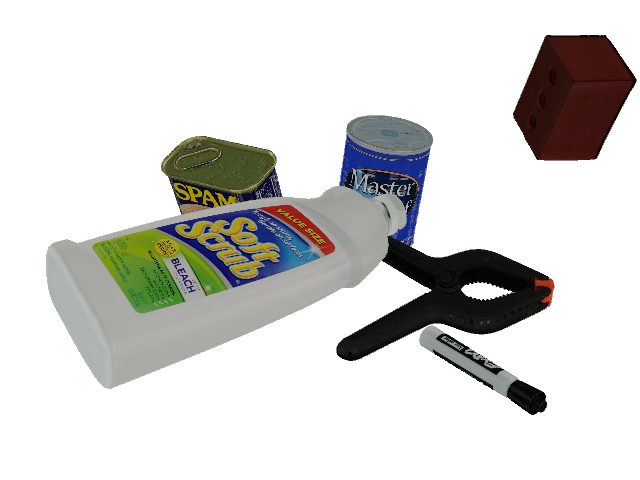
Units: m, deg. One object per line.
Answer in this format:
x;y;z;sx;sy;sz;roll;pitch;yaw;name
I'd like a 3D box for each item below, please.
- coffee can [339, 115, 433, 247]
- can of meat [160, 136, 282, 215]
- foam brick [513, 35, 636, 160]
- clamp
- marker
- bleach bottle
0.073;-0.067;1.287;0.102;0.140;0.103;6;28;-3;coffee can
-0.080;-0.036;0.934;0.102;0.084;0.057;14;48;29;can of meat
0.181;-0.102;0.768;0.051;0.053;0.078;-5;-41;-18;foam brick
0.114;0.055;1.016;0.210;0.164;0.036;6;-41;9;clamp
0.122;0.097;0.803;0.020;0.020;0.121;0;21;-41;marker
-0.053;0.012;0.740;0.250;0.103;0.068;-21;-33;-27;bleach bottle
